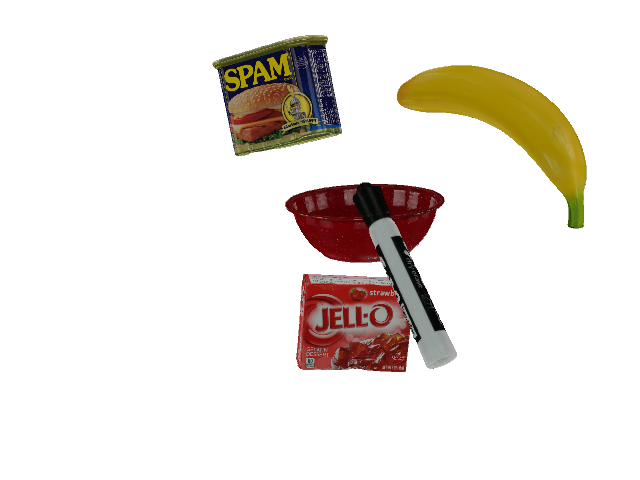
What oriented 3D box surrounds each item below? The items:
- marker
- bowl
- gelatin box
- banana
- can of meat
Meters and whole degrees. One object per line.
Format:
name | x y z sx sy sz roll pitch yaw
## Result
marker | 0.047 0.018 0.628 0.020 0.121 0.020 -19 -24 -9
bowl | 0.046 -0.016 1.084 0.162 0.055 0.162 -3 14 0
gelatin box | 0.027 0.067 0.859 0.089 0.073 0.030 3 13 -7
banana | 0.127 -0.087 0.776 0.037 0.070 0.198 4 30 -44
can of meat | -0.036 -0.123 0.920 0.102 0.084 0.057 -10 3 32
